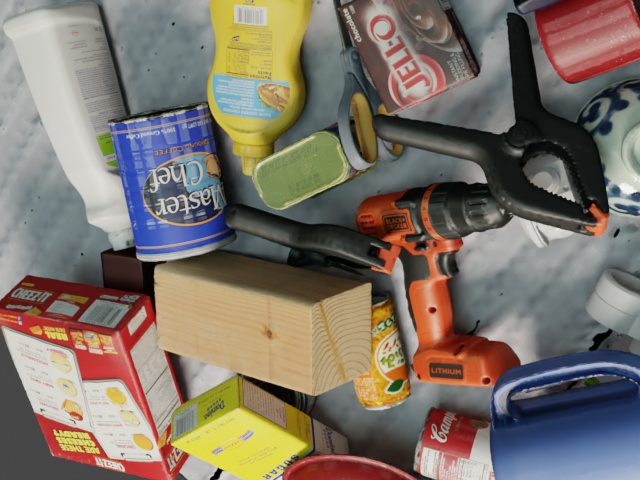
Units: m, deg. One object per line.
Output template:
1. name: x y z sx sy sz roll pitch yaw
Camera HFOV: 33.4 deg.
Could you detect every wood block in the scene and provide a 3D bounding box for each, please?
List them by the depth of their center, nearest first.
1. wood block: -0.059 0.076 1.040 0.206 0.090 0.091 11 108 38

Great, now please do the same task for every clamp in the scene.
1. clamp: 0.155 -0.078 0.889 0.164 0.036 0.210 -32 66 -2
2. clamp: -0.007 0.001 0.993 0.172 0.120 0.039 3 75 46

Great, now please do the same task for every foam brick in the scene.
1. foam brick: -0.197 0.046 1.142 0.051 0.052 0.078 5 107 22

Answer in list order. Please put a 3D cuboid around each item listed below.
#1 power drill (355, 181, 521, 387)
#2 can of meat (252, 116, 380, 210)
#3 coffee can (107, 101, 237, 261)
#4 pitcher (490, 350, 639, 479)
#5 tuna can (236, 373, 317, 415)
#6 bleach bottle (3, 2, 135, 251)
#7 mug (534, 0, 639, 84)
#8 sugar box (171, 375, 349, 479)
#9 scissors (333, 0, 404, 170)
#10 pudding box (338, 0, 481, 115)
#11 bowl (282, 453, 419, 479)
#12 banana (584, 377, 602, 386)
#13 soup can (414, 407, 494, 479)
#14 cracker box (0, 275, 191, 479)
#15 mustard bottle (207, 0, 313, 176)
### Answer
1. power drill: 0.123 0.038 0.976 0.185 0.057 0.187 -4 104 53
2. can of meat: -0.004 -0.072 1.011 0.102 0.083 0.057 -25 93 25
3. coffee can: -0.146 -0.059 1.063 0.103 0.102 0.140 -6 102 23
4. pitcher: 0.270 0.166 0.897 0.243 0.149 0.145 -21 65 28
5. tuna can: -0.048 0.159 1.121 0.086 0.033 0.086 6 107 21
6. bleach bottle: -0.237 -0.110 1.086 0.068 0.102 0.251 -10 100 30
7. mug: 0.229 -0.191 0.888 0.082 0.093 0.117 -19 66 30
8. sugar box: -0.057 0.203 1.075 0.093 0.048 0.176 -31 132 26
9. scissors: 0.041 -0.157 0.998 0.016 0.096 0.202 -18 67 37
10. pudding box: 0.082 -0.182 0.970 0.090 0.039 0.113 -23 95 26
11. bowl: 0.035 0.278 1.066 0.162 0.055 0.162 9 140 7
12. banana: 0.270 0.226 1.012 0.070 0.037 0.198 20 111 36
13. soup can: 0.149 0.208 1.036 0.102 0.068 0.068 13 109 18
14. cracker box: -0.235 0.147 1.136 0.164 0.072 0.214 7 128 26
15. mustard bottle: -0.060 -0.156 1.025 0.096 0.058 0.192 9 107 16
